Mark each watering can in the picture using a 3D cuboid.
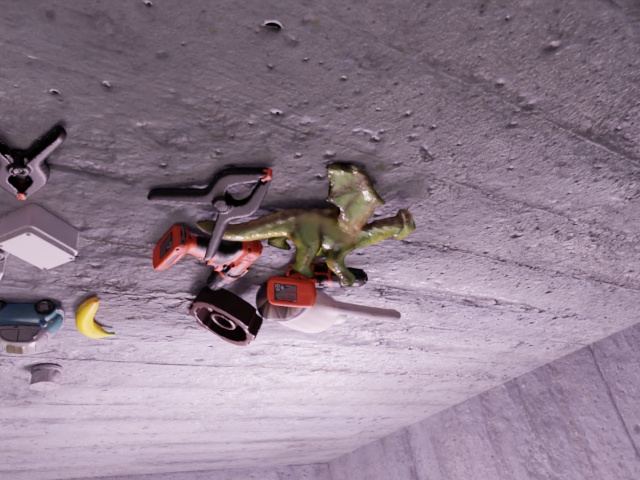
[{"bbox_3d":[-0.004,0.160,1.219,0.346,0.106,0.221,-9,155,33],"label":"watering can"}]

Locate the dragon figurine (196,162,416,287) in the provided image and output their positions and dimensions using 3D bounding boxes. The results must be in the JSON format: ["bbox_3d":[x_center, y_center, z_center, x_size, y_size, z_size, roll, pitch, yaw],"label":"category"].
[{"bbox_3d":[0.003,-0.048,0.962,0.408,0.125,0.238,16,121,-24],"label":"dragon figurine"}]
